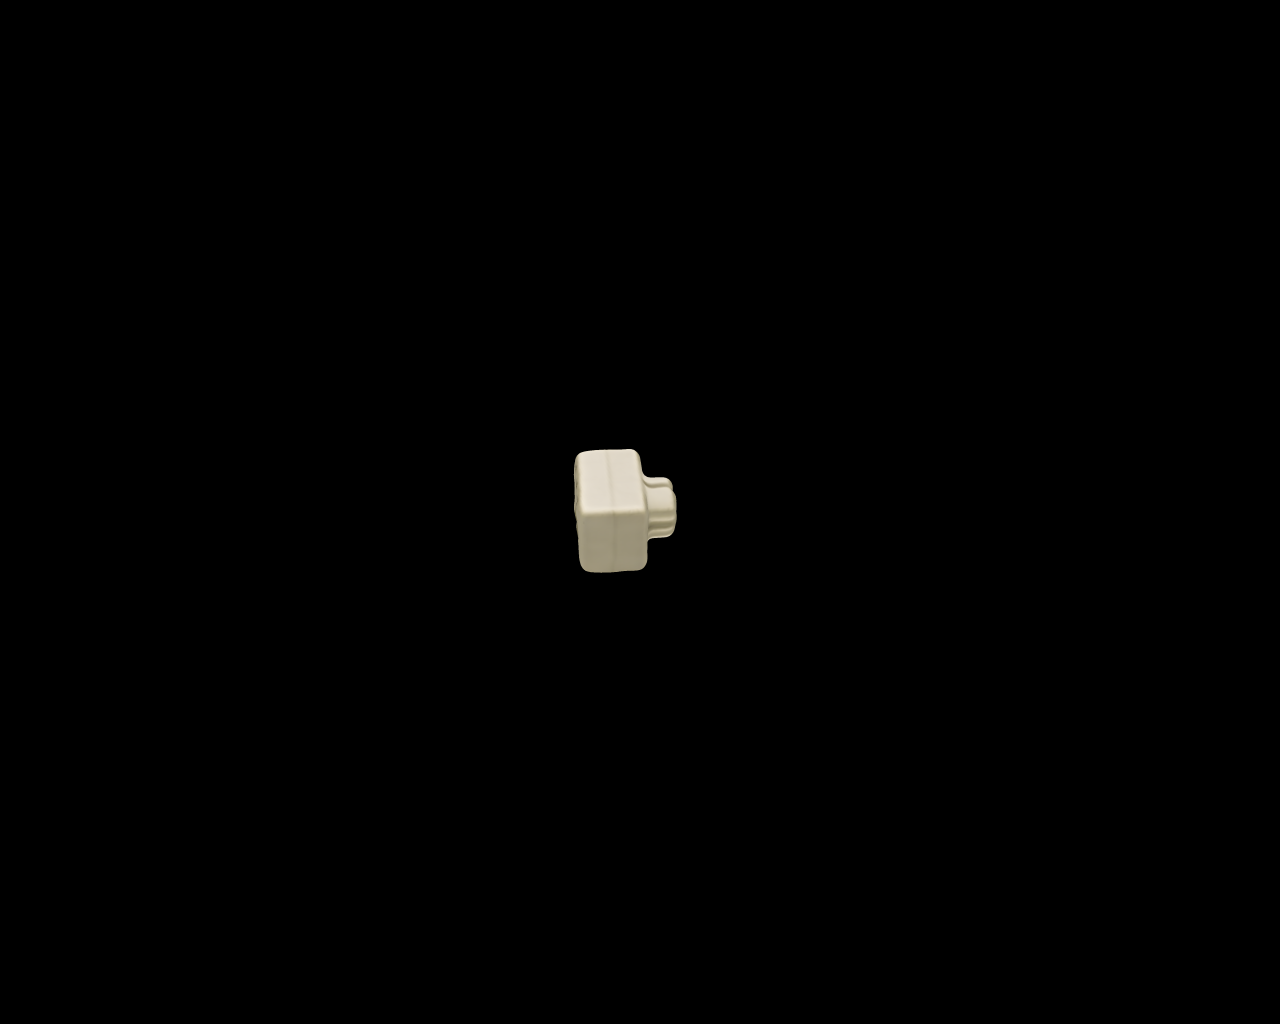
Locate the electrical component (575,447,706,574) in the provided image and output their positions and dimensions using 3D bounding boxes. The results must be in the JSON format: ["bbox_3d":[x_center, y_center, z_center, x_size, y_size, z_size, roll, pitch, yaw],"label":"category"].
[{"bbox_3d":[0.001,-0.003,0.650,0.077,0.047,0.066,-3,37,-4],"label":"electrical component"}]
